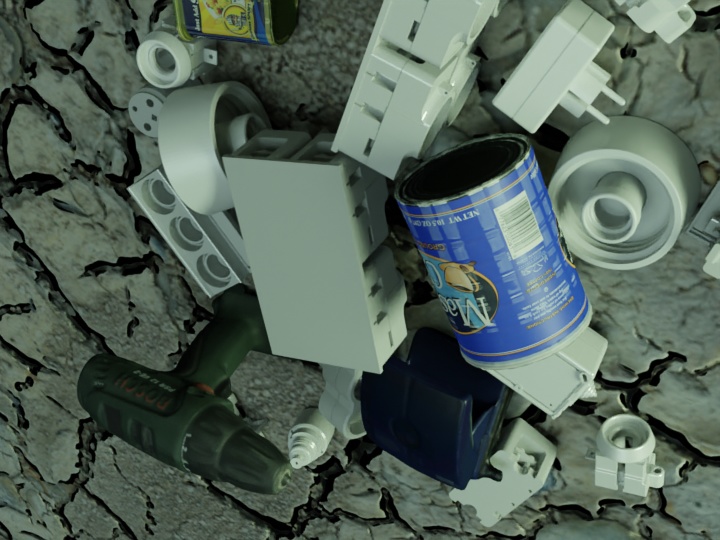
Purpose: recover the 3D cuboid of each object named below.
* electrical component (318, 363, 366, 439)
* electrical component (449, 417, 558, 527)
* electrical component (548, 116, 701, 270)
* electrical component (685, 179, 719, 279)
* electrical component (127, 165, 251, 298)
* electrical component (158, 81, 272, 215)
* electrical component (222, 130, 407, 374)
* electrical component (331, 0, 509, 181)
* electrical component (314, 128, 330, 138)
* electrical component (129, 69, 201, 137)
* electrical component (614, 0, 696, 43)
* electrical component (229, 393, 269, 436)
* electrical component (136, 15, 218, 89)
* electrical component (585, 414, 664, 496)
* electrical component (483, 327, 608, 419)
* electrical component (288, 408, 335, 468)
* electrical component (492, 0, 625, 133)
[{"bbox_3d":[-0.014,0.084,0.995,0.074,0.052,0.138,38,136,35],"label":"electrical component"},{"bbox_3d":[0.131,0.181,0.976,0.050,0.055,0.089,39,131,0],"label":"electrical component"},{"bbox_3d":[0.189,-0.051,0.786,0.108,0.060,0.108,14,126,20],"label":"electrical component"},{"bbox_3d":[0.285,-0.046,0.734,0.079,0.063,0.121,30,130,8],"label":"electrical component"},{"bbox_3d":[-0.141,-0.046,0.968,0.079,0.063,0.121,-25,107,38],"label":"electrical component"},{"bbox_3d":[-0.109,-0.103,0.887,0.060,0.108,0.108,-9,116,26],"label":"electrical component"},{"bbox_3d":[-0.030,-0.017,0.865,0.105,0.060,0.186,8,125,29],"label":"electrical component"},{"bbox_3d":[0.054,-0.165,0.754,0.060,0.105,0.186,30,130,8],"label":"electrical component"},{"bbox_3d":[-0.012,-0.089,0.882,0.062,0.048,0.048,44,131,4],"label":"electrical component"},{"bbox_3d":[-0.166,-0.143,0.921,0.045,0.055,0.045,14,126,20],"label":"electrical component"},{"bbox_3d":[0.196,-0.194,0.689,0.078,0.058,0.057,46,133,-5],"label":"electrical component"},{"bbox_3d":[-0.142,0.165,1.124,0.081,0.042,0.063,-18,109,35],"label":"electrical component"},{"bbox_3d":[-0.152,-0.180,0.889,0.066,0.055,0.048,18,128,17],"label":"electrical component"},{"bbox_3d":[0.226,0.156,0.916,0.066,0.048,0.055,10,132,23],"label":"electrical component"},{"bbox_3d":[0.157,0.070,0.884,0.096,0.061,0.061,35,130,4],"label":"electrical component"},{"bbox_3d":[-0.052,0.168,1.057,0.040,0.078,0.040,6,115,12],"label":"electrical component"},{"bbox_3d":[0.151,-0.133,0.760,0.076,0.047,0.083,37,131,2],"label":"electrical component"}]
